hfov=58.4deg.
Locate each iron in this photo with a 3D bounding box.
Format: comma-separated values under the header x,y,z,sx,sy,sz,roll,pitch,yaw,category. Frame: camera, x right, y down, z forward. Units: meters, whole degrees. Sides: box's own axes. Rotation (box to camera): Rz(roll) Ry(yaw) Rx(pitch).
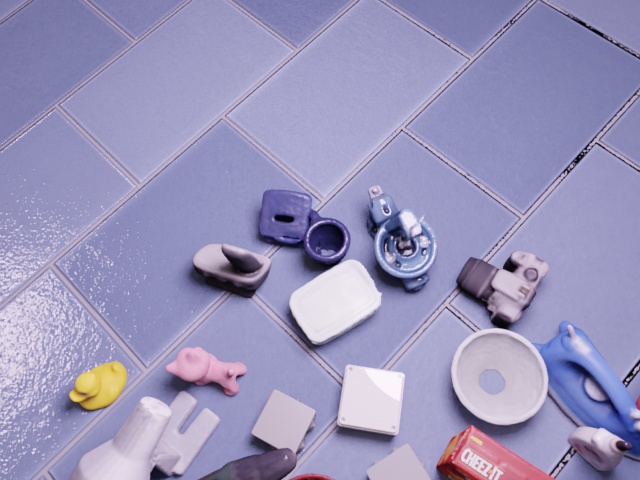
x,y,z,sx,sy,sz,roll,pitch,yaw,category
0.481,0.256,0.976,0.119,0.141,0.258,-33,69,-8,iron

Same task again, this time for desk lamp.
x,y,z,sx,sy,sz,roll,pitch,yaw,category
-0.291,0.348,0.963,0.117,0.214,0.203,31,73,16,desk lamp

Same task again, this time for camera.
x,y,z,sx,sy,sz,roll,pitch,yaw,category
0.340,0.073,1.085,0.136,0.101,0.143,31,73,16,camera

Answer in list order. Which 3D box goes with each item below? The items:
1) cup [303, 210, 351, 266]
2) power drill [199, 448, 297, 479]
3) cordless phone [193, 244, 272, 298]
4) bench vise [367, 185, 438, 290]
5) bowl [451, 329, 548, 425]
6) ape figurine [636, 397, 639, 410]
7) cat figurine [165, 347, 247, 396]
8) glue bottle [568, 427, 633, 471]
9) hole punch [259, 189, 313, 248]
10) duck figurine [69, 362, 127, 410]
x,y,z,sx,sy,sz,roll,pitch,yaw,category
0.011,0.004,1.144,0.092,0.095,0.117,-26,68,-6,cup
-0.133,0.401,0.931,0.229,0.208,0.075,-24,68,-5,power drill
-0.178,0.033,1.099,0.147,0.185,0.094,12,69,10,cordless phone
0.136,-0.019,1.075,0.121,0.220,0.207,-41,70,-12,bench vise
0.315,0.248,1.029,0.167,0.075,0.167,-2,68,4,bowl
0.594,0.287,0.981,0.076,0.092,0.078,26,72,15,ape figurine
-0.211,0.236,1.055,0.127,0.118,0.067,11,69,9,cat figurine
0.463,0.336,0.928,0.037,0.173,0.078,-43,70,-12,glue bottle
-0.067,-0.043,1.172,0.108,0.091,0.101,7,68,8,hole punch
-0.420,0.269,1.076,0.105,0.086,0.077,-40,70,-11,duck figurine
